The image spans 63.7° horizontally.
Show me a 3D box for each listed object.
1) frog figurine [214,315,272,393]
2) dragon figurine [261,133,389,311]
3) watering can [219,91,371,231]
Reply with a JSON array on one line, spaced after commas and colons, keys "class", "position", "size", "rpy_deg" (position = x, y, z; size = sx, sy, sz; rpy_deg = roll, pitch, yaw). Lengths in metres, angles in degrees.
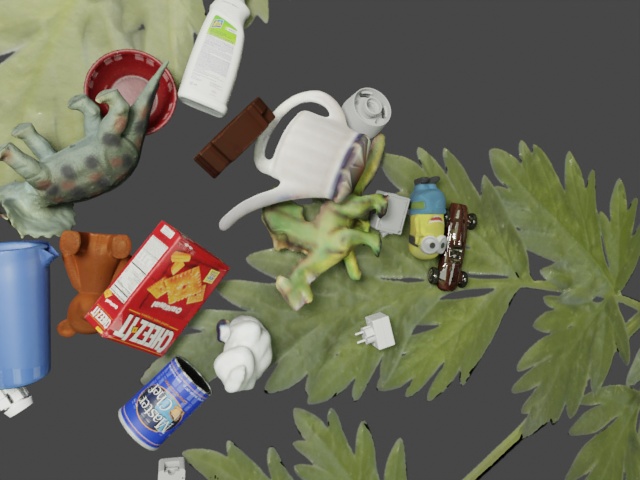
[{"class": "frog figurine", "position": [-0.142, 0.221, 0.984], "size": [0.122, 0.160, 0.137], "rpy_deg": [9, 90, -18]}, {"class": "dragon figurine", "position": [0.003, -0.053, 1.058], "size": [0.242, 0.120, 0.416], "rpy_deg": [11, 72, -10]}, {"class": "watering can", "position": [-0.036, -0.137, 1.014], "size": [0.225, 0.102, 0.352], "rpy_deg": [23, 75, 10]}]
